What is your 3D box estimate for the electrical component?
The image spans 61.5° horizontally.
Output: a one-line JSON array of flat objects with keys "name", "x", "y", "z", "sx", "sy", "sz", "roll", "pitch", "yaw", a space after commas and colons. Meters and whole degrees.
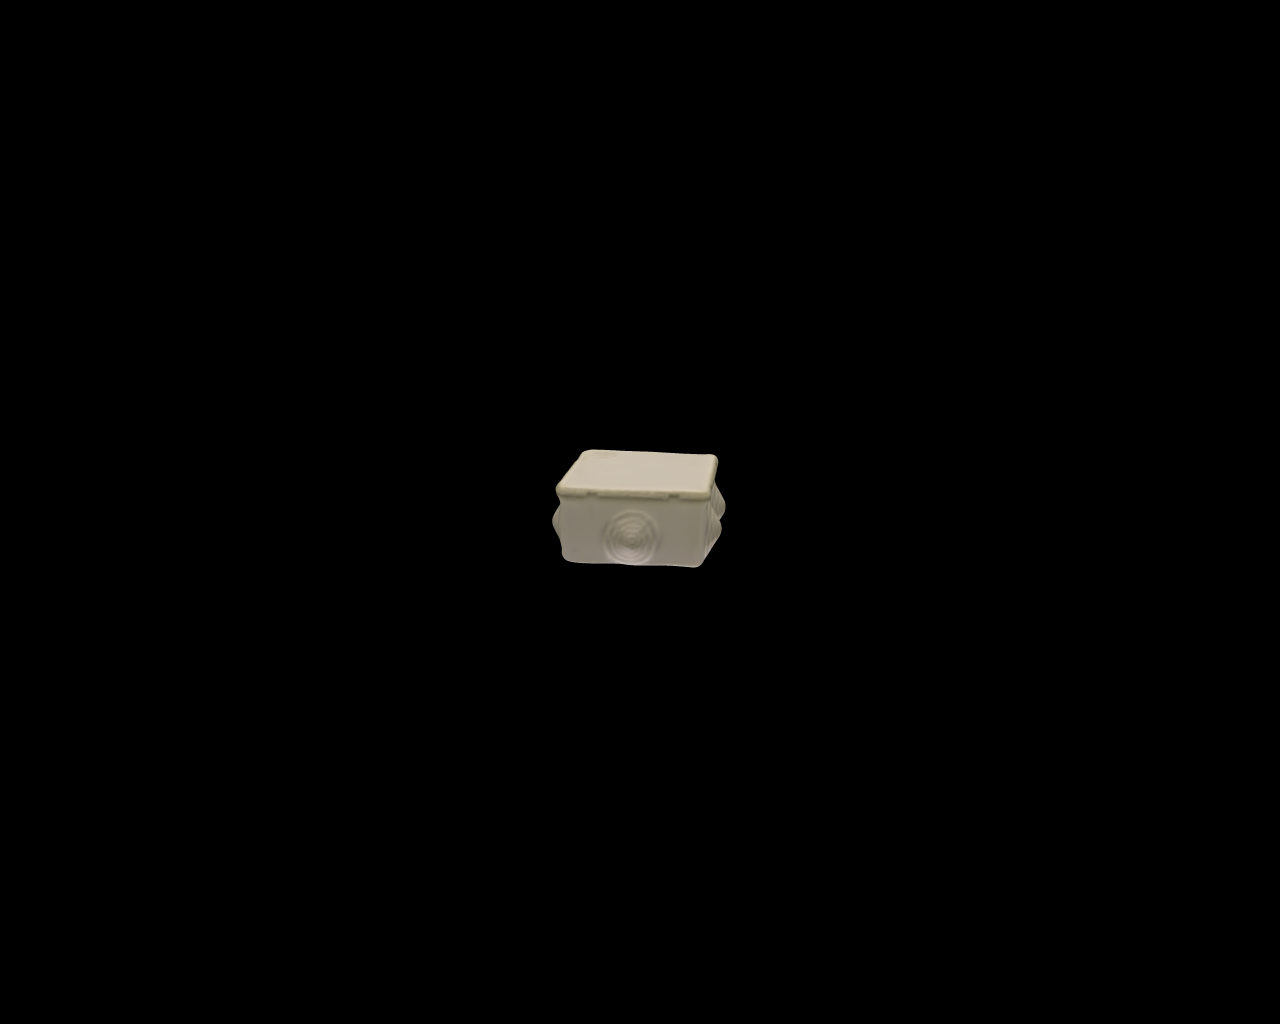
[{"name": "electrical component", "x": 0.001, "y": -0.003, "z": 0.650, "sx": 0.100, "sy": 0.048, "sz": 0.100, "roll": 2, "pitch": 18, "yaw": 7}]
